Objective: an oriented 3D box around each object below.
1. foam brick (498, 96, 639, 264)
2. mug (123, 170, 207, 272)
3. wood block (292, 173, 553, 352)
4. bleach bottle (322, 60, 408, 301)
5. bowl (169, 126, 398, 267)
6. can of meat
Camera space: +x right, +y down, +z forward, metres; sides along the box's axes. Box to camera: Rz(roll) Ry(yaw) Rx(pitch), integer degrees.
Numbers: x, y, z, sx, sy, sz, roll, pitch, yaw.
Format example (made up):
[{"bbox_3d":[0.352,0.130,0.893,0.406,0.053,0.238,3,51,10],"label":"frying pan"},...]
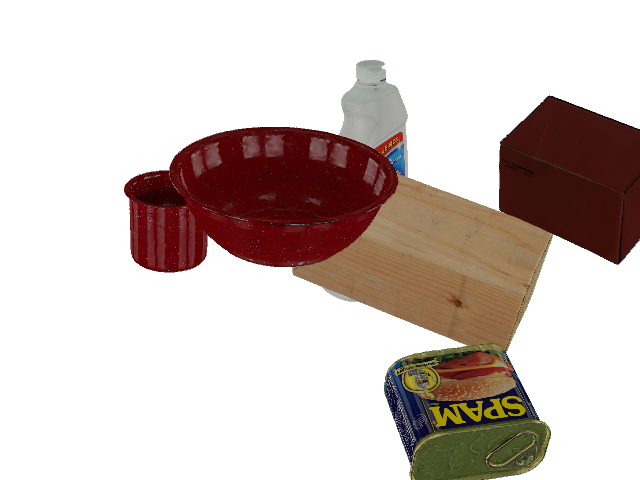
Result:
[{"bbox_3d":[0.143,-0.034,0.581,0.078,0.053,0.051,29,55,32],"label":"foam brick"},{"bbox_3d":[-0.162,-0.024,1.139,0.093,0.081,0.117,-2,28,-11],"label":"mug"},{"bbox_3d":[0.088,0.012,0.952,0.206,0.091,0.090,22,47,14],"label":"wood block"},{"bbox_3d":[0.048,-0.066,1.148,0.102,0.251,0.068,-20,30,-35],"label":"bleach bottle"},{"bbox_3d":[-0.027,-0.026,0.763,0.162,0.055,0.162,2,28,-1],"label":"bowl"},{"bbox_3d":[0.104,0.125,0.779,0.102,0.057,0.084,-6,40,-12],"label":"can of meat"}]
